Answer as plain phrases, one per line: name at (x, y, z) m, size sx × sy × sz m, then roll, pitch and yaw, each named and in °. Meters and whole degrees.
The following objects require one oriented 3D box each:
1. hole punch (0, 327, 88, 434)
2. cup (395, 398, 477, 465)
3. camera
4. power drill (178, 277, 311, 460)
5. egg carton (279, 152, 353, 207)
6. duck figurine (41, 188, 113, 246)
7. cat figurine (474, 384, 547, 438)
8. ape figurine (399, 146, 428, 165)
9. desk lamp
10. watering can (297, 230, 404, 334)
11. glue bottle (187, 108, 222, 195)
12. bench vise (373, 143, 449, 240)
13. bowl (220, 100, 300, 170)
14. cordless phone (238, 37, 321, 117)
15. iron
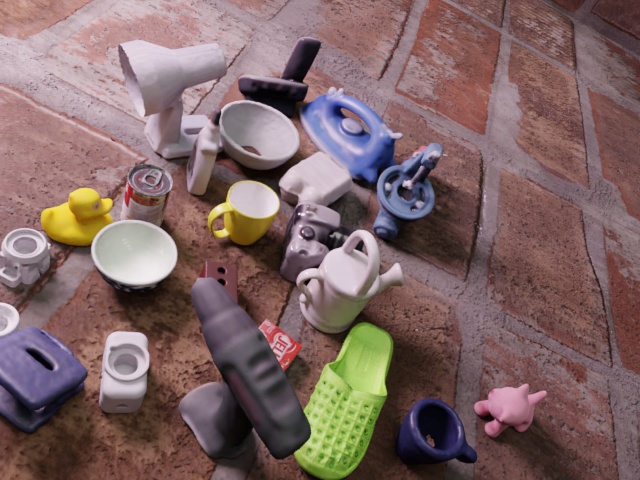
hole punch at (-0.352, 0.159, 0.702) m, size 0.108 × 0.091 × 0.101 m, roll 37°, pitch 45°, yaw 6°
cup at (0.165, 0.302, 0.850) m, size 0.117 × 0.095 × 0.092 m, roll 35°, pitch 45°, yaw 3°
camera at (0.009, 0.004, 1.019) m, size 0.137 × 0.100 × 0.143 m, roll 19°, pitch 46°, yaw -13°
power drill at (-0.111, 0.185, 0.724) m, size 0.076 × 0.208 × 0.229 m, roll -27°, pitch 68°, yaw -40°
egg carton at (-0.007, -0.111, 1.130) m, size 0.107 × 0.069 × 0.151 m, roll 41°, pitch 46°, yaw 10°
duck figurine at (-0.365, -0.043, 0.871) m, size 0.105 × 0.086 × 0.077 m, roll -1°, pitch 53°, yaw -28°
cat figurine at (0.319, 0.273, 0.941) m, size 0.128 × 0.117 × 0.067 m, roll -3°, pitch 54°, yaw -30°
ape figurine at (0.224, -0.174, 1.291) m, size 0.078 × 0.092 × 0.076 m, roll 15°, pitch 47°, yaw -16°
desk lamp at (-0.258, -0.256, 1.019) m, size 0.204 × 0.213 × 0.117 m, roll -13°, pitch 60°, yaw -35°
watering can at (0.052, 0.059, 0.928) m, size 0.173 × 0.194 × 0.100 m, roll -17°, pitch 62°, yaw -37°
glue bottle at (-0.197, -0.161, 0.998) m, size 0.037 × 0.173 × 0.078 m, roll 7°, pitch 50°, yaw -23°
bench vise at (0.177, -0.132, 1.139) m, size 0.122 × 0.219 × 0.207 m, roll 16°, pitch 47°, yaw -15°
bowl at (-0.128, -0.194, 1.133) m, size 0.168 × 0.074 × 0.167 m, roll 15°, pitch 47°, yaw -16°
cordless phone at (-0.085, -0.365, 1.224) m, size 0.148 × 0.185 × 0.094 m, roll -2°, pitch 54°, yaw -29°
iron at (0.064, -0.247, 1.233) m, size 0.258 × 0.141 × 0.119 m, roll 44°, pitch 46°, yaw 12°
